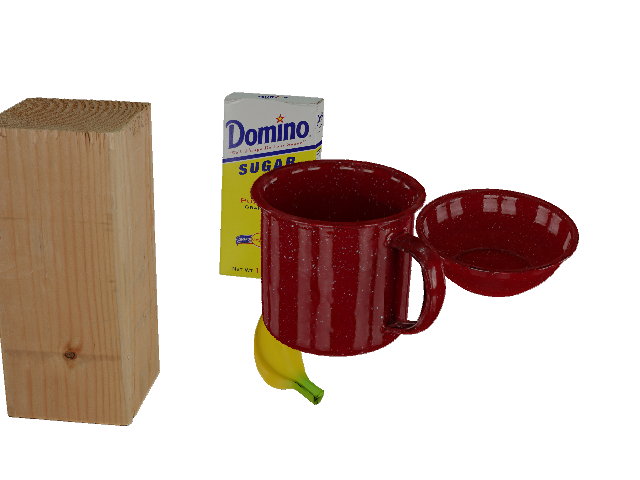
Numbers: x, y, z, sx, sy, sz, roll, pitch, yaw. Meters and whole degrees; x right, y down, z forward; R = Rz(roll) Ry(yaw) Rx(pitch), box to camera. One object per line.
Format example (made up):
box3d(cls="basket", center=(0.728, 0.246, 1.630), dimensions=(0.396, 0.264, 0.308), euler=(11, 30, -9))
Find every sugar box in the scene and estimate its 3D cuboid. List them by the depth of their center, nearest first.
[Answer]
box3d(cls="sugar box", center=(-0.048, -0.051, 1.032), dimensions=(0.093, 0.176, 0.048), euler=(4, 17, 9))

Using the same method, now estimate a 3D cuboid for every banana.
box3d(cls="banana", center=(-0.011, 0.064, 0.859), dimensions=(0.069, 0.037, 0.197), euler=(22, 35, 2))

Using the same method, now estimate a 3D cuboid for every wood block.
box3d(cls="wood block", center=(-0.167, 0.013, 0.735), dimensions=(0.091, 0.206, 0.090), euler=(4, 20, 5))

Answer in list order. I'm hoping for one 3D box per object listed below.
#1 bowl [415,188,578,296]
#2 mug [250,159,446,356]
box3d(cls="bowl", center=(0.175, 0.009, 1.076), dimensions=(0.162, 0.055, 0.162), euler=(0, 32, 0))
box3d(cls="mug", center=(0.018, 0.013, 0.573), dimensions=(0.117, 0.081, 0.093), euler=(20, 31, 35))
